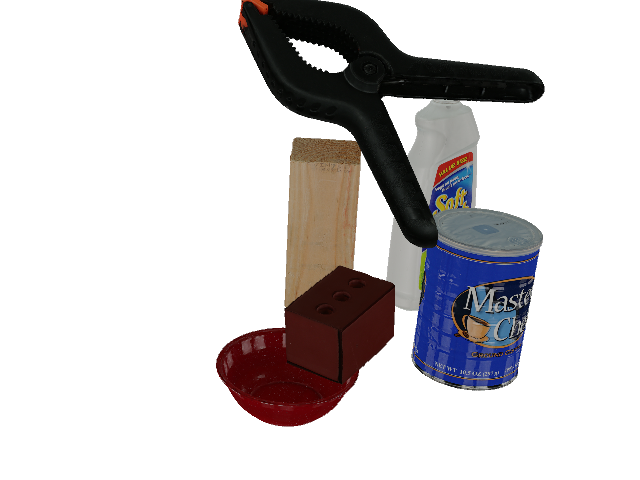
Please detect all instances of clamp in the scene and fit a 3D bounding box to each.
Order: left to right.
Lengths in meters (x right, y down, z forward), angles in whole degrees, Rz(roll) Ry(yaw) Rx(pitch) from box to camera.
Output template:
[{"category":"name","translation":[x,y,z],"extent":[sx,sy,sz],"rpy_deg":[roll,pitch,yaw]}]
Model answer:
[{"category":"clamp","translation":[0.029,-0.095,0.709],"extent":[0.210,0.164,0.036],"rpy_deg":[28,-31,5]}]

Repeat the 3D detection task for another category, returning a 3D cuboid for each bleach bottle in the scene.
[{"category":"bleach bottle","translation":[0.126,-0.052,1.194],"extent":[0.102,0.251,0.068],"rpy_deg":[-10,23,-27]}]

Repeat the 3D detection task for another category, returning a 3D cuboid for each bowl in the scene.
[{"category":"bowl","translation":[-0.038,0.163,1.213],"extent":[0.162,0.055,0.162],"rpy_deg":[2,26,-1]}]

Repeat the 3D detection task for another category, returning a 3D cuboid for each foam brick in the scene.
[{"category":"foam brick","translation":[0.016,0.063,0.814],"extent":[0.053,0.051,0.078],"rpy_deg":[17,35,29]}]

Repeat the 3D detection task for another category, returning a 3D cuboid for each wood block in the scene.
[{"category":"wood block","translation":[0.002,-0.021,1.393],"extent":[0.090,0.206,0.091],"rpy_deg":[4,25,0]}]

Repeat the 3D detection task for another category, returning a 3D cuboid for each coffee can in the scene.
[{"category":"coffee can","translation":[0.143,0.053,0.990],"extent":[0.103,0.140,0.103],"rpy_deg":[5,22,-2]}]
